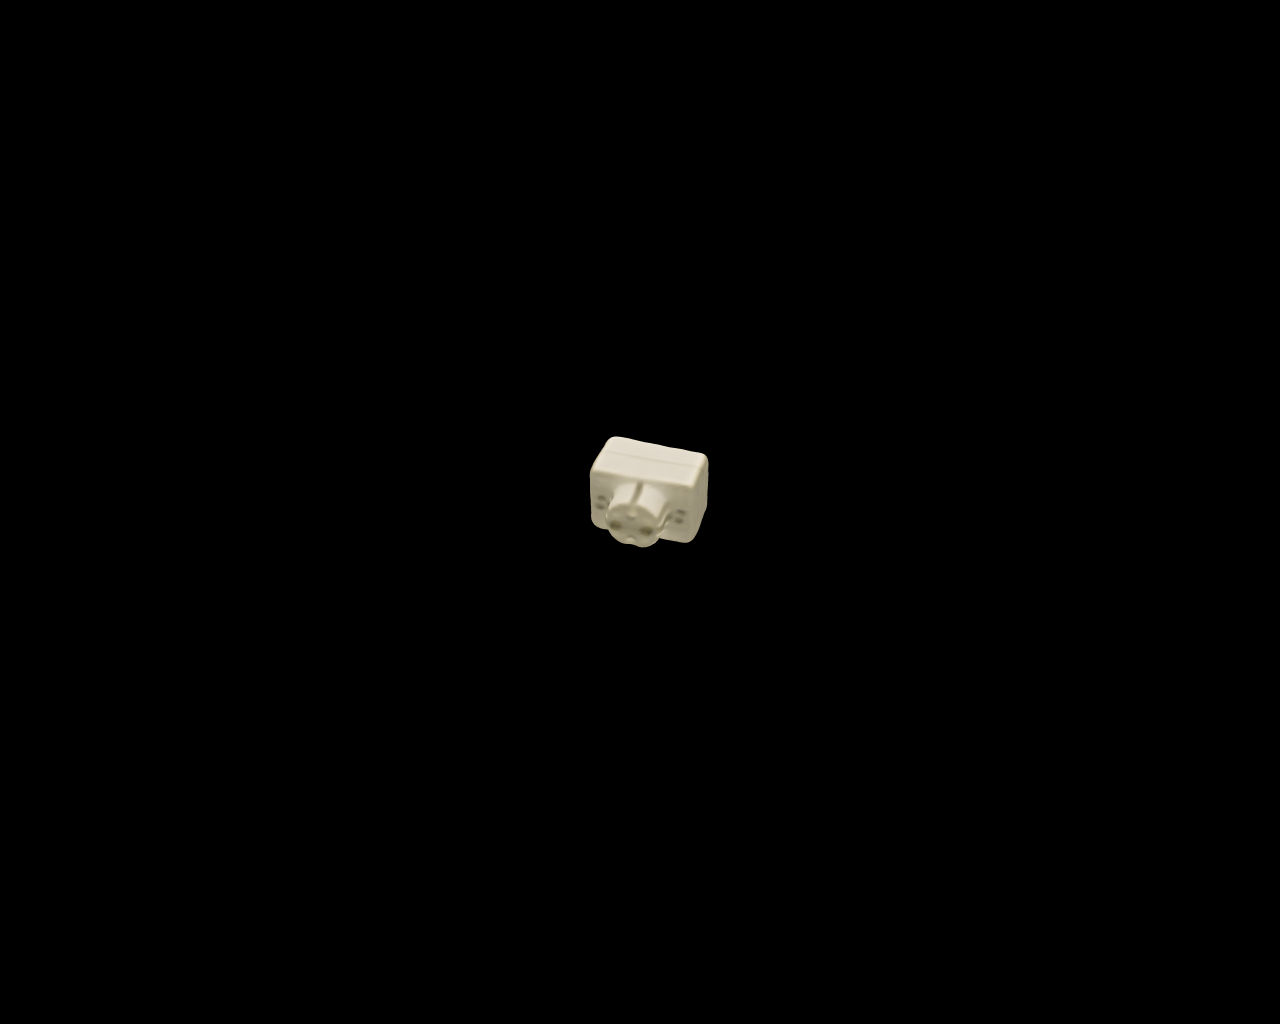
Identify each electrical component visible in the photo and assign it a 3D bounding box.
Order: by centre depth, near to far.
[{"bbox_3d":[0.001,-0.003,0.650,0.066,0.047,0.077,11,40,13],"label":"electrical component"}]
